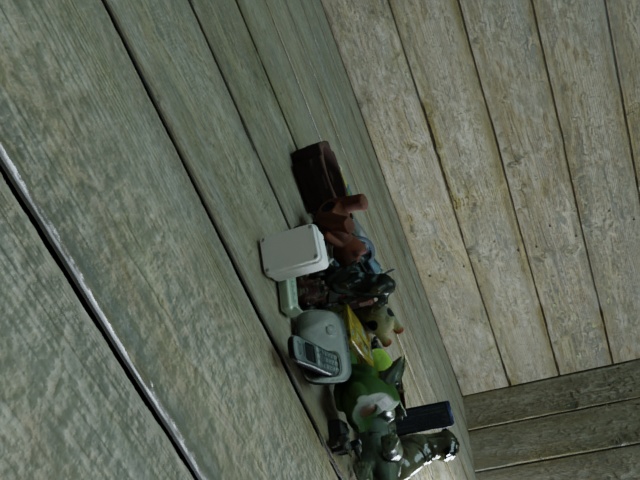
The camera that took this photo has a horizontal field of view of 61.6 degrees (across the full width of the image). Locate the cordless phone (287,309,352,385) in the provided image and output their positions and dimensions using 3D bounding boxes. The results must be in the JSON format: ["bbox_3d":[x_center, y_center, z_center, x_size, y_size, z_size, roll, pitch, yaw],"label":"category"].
[{"bbox_3d":[-0.019,0.185,0.991,0.184,0.089,0.147,43,32,-53],"label":"cordless phone"}]

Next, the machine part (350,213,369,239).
[{"bbox_3d":[0.091,-0.025,1.622,0.243,0.079,0.079,45,31,-58],"label":"machine part"}]

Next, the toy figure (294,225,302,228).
[{"bbox_3d":[-0.020,0.025,1.212,0.064,0.058,0.154,-53,142,-13],"label":"toy figure"}]

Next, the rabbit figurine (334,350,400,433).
[{"bbox_3d":[0.055,0.289,1.115,0.159,0.121,0.170,42,5,-41],"label":"rabbit figurine"}]

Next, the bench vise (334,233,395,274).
[{"bbox_3d":[0.117,0.070,1.484,0.223,0.129,0.241,55,3,-30],"label":"bench vise"}]

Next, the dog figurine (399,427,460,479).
[{"bbox_3d":[0.251,0.542,1.346,0.172,0.191,0.121,-51,122,-70],"label":"dog figurine"}]

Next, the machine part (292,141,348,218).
[{"bbox_3d":[0.004,-0.158,1.443,0.201,0.087,0.200,-47,118,-71],"label":"machine part"}]

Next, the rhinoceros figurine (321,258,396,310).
[{"bbox_3d":[0.080,0.095,1.255,0.112,0.191,0.073,-57,148,-42],"label":"rhinoceros figurine"}]

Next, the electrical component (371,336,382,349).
[{"bbox_3d":[0.172,0.335,1.616,0.094,0.021,0.063,-73,142,-63],"label":"electrical component"}]

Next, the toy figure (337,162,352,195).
[{"bbox_3d":[0.047,-0.154,1.607,0.089,0.082,0.180,-84,155,-61],"label":"toy figure"}]

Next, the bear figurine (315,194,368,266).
[{"bbox_3d":[0.070,-0.006,1.310,0.120,0.132,0.195,-53,129,-35],"label":"bear figurine"}]

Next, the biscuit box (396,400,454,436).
[{"bbox_3d":[0.231,0.451,1.346,0.059,0.203,0.063,36,40,-69],"label":"biscuit box"}]

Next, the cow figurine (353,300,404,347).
[{"bbox_3d":[0.114,0.179,1.362,0.195,0.085,0.127,23,-34,61],"label":"cow figurine"}]

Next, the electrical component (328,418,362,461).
[{"bbox_3d":[0.050,0.396,1.064,0.102,0.045,0.078,56,24,-49],"label":"electrical component"}]

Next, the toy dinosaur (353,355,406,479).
[{"bbox_3d":[0.137,0.450,1.203,0.192,0.131,0.405,57,28,-45],"label":"toy dinosaur"}]

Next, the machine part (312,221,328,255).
[{"bbox_3d":[-0.003,-0.004,1.342,0.084,0.039,0.139,62,19,-21],"label":"machine part"}]

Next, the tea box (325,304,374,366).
[{"bbox_3d":[0.067,0.236,1.258,0.169,0.068,0.098,57,21,-44],"label":"tea box"}]

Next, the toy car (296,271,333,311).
[{"bbox_3d":[-0.013,0.109,1.153,0.202,0.053,0.089,16,55,-71],"label":"toy car"}]

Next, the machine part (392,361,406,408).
[{"bbox_3d":[0.207,0.434,1.540,0.179,0.056,0.179,-10,90,-77],"label":"machine part"}]
